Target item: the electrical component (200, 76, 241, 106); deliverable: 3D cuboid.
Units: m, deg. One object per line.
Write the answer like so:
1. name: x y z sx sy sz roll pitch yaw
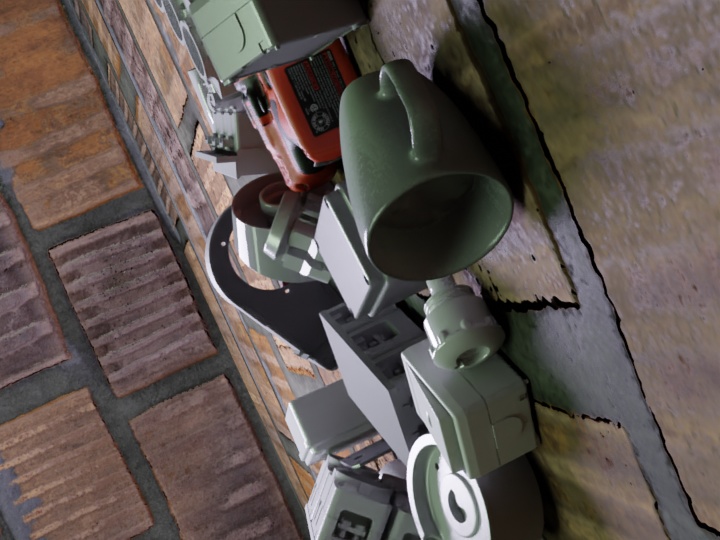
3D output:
1. electrical component: -0.126 -0.182 1.037 0.040 0.046 0.040 59 167 24

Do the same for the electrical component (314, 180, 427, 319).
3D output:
1. electrical component: 0.011 -0.018 0.759 0.078 0.057 0.113 63 167 11

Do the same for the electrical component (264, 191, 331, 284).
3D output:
1. electrical component: -0.041 -0.029 0.854 0.078 0.057 0.058 115 174 -51

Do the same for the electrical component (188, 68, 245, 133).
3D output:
1. electrical component: -0.140 -0.177 1.110 0.077 0.044 0.079 68 167 -15

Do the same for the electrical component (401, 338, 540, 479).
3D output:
1. electrical component: 0.066 0.083 0.716 0.096 0.061 0.061 49 160 52

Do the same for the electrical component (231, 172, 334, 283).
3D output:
1. electrical component: -0.062 -0.040 0.936 0.099 0.099 0.064 -129 24 -48

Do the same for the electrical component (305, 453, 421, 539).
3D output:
1. electrical component: 0.014 0.216 0.955 0.105 0.060 0.186 20 176 -4

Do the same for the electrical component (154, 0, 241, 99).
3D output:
1. electrical component: -0.138 -0.235 0.949 0.150 0.062 0.089 57 165 32

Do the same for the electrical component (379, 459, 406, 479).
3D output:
1. electrical component: 0.057 0.243 1.103 0.079 0.044 0.077 70 167 -19

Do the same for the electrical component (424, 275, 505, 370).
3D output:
1. electrical component: 0.060 0.029 0.681 0.048 0.048 0.062 85 166 -57

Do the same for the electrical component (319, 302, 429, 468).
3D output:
1. electrical component: 0.032 0.085 0.859 0.150 0.062 0.089 43 155 60

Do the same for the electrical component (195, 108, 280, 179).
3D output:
1. electrical component: -0.109 -0.123 1.024 0.121 0.079 0.063 -154 59 -70

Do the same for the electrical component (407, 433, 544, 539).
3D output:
1. electrical component: 0.087 0.162 0.765 0.108 0.060 0.108 32 127 56

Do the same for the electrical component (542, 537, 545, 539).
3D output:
1. electrical component: 0.096 0.230 0.799 0.099 0.099 0.064 56 171 36

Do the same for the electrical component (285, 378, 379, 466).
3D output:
1. electrical component: -0.013 0.139 1.046 0.108 0.109 0.056 109 137 -73

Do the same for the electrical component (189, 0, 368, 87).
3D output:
1. electrical component: -0.047 -0.161 0.658 0.062 0.096 0.061 -21 94 48
